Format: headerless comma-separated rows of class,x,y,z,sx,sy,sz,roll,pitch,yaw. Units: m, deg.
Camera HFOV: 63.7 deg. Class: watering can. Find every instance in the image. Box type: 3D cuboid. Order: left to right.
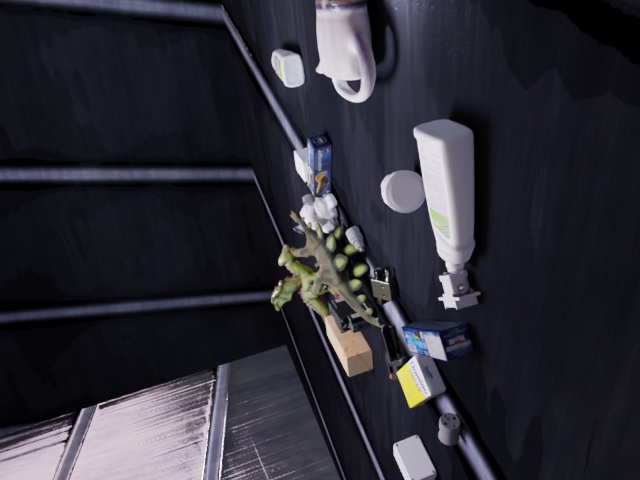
watering can,0.037,-0.416,1.086,0.354,0.104,0.220,-124,24,-58

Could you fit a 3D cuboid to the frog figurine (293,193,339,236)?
frog figurine,0.005,-0.083,1.648,0.139,0.123,0.157,36,110,30

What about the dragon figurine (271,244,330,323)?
dragon figurine,-0.078,0.199,1.998,0.124,0.244,0.403,-140,39,-60
